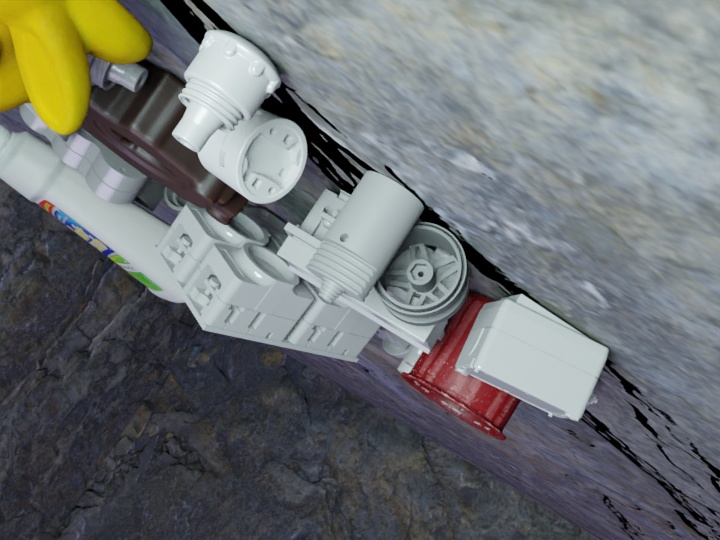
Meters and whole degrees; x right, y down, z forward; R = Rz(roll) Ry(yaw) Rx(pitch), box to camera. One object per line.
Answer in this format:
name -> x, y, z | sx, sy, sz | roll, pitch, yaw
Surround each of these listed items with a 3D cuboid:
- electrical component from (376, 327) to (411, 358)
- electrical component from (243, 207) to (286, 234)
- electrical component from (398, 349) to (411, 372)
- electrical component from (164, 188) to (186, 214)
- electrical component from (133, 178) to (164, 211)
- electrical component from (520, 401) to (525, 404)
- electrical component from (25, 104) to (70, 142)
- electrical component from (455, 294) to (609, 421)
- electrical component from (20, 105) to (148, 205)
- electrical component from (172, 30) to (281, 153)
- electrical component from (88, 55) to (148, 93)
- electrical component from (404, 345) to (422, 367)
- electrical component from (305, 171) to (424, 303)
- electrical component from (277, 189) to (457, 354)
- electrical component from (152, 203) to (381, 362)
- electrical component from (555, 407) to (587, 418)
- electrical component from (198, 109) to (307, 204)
electrical component -> 0.036, 0.055, 1.065 | 0.066, 0.048, 0.055 | 24, 160, 48
electrical component -> -0.079, -0.010, 1.073 | 0.113, 0.057, 0.078 | 36, 171, -20
electrical component -> 0.065, 0.078, 1.013 | 0.044, 0.065, 0.044 | 32, 172, 5
electrical component -> -0.169, -0.071, 1.096 | 0.045, 0.045, 0.055 | 30, 171, 20
electrical component -> -0.243, -0.117, 1.067 | 0.109, 0.056, 0.108 | 32, 172, 4
electrical component -> 0.135, 0.102, 0.966 | 0.043, 0.043, 0.062 | 29, 172, 23
electrical component -> -0.272, -0.160, 0.902 | 0.099, 0.064, 0.099 | 32, 171, 5
electrical component -> 0.124, 0.061, 0.737 | 0.096, 0.061, 0.062 | 26, 172, -5
electrical component -> -0.240, -0.131, 0.970 | 0.138, 0.073, 0.052 | 45, -144, 4
electrical component -> -0.075, -0.092, 0.571 | 0.048, 0.062, 0.048 | 32, 172, 5
electrical component -> -0.172, -0.141, 0.716 | 0.062, 0.043, 0.043 | 30, 171, 2
electrical component -> 0.061, 0.056, 0.912 | 0.048, 0.062, 0.048 | 31, 170, 6
electrical component -> 0.000, -0.016, 0.665 | 0.043, 0.081, 0.043 | 32, 172, 5
electrical component -> 0.012, -0.002, 0.762 | 0.121, 0.063, 0.078 | 31, 171, 14
electrical component -> -0.072, 0.010, 0.932 | 0.186, 0.060, 0.105 | 17, -154, -48
electrical component -> 0.163, 0.097, 0.850 | 0.040, 0.040, 0.078 | 29, 171, 26
electrical component -> -0.069, -0.076, 0.676 | 0.047, 0.055, 0.055 | 31, 172, 39
